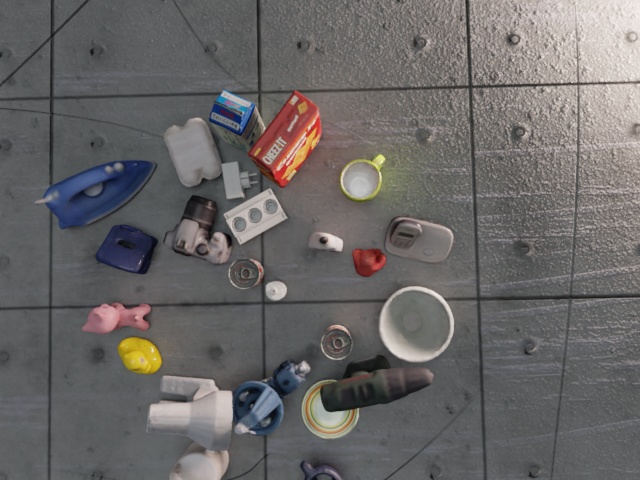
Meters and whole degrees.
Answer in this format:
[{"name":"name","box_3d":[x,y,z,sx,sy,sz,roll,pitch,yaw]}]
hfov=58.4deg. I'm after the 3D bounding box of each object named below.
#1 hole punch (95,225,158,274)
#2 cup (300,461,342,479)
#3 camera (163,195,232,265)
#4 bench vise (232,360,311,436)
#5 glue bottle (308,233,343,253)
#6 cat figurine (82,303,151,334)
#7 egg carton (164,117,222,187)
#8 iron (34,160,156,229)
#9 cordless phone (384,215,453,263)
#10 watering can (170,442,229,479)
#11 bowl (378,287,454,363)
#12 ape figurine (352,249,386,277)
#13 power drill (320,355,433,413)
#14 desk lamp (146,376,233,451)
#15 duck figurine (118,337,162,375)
[{"name":"hole punch","box_3d":[-0.439,0.019,1.301,0.108,0.091,0.101,19,87,2]},{"name":"cup","box_3d":[-0.001,0.526,1.261,0.092,0.095,0.118,-41,86,-1]},{"name":"camera","box_3d":[-0.268,-0.026,1.296,0.143,0.101,0.137,17,87,2]},{"name":"bench vise","box_3d":[-0.117,0.329,1.212,0.121,0.220,0.207,32,88,3]},{"name":"glue bottle","box_3d":[0.012,0.004,1.253,0.078,0.173,0.037,9,87,2]},{"name":"cat figurine","box_3d":[-0.457,0.176,1.279,0.127,0.118,0.067,-1,86,1]},{"name":"egg carton","box_3d":[-0.291,-0.203,1.323,0.107,0.069,0.150,-23,86,0]},{"name":"iron","box_3d":[-0.504,-0.126,1.286,0.258,0.141,0.118,-28,86,-1]},{"name":"cordless phone","box_3d":[0.220,-0.006,1.244,0.147,0.185,0.094,10,87,2]},{"name":"watering can","box_3d":[-0.262,0.505,1.217,0.101,0.194,0.173,7,87,2]},{"name":"bowl","box_3d":[0.211,0.189,1.288,0.167,0.075,0.167,0,86,1]},{"name":"ape figurine","box_3d":[0.108,0.045,1.290,0.078,0.092,0.076,31,88,3]},{"name":"power drill","box_3d":[0.114,0.301,1.216,0.229,0.208,0.076,-17,86,0]},{"name":"desk lamp","box_3d":[-0.270,0.367,1.216,0.203,0.213,0.118,5,86,2]},{"name":"duck figurine","box_3d":[-0.415,0.265,1.289,0.104,0.086,0.077,36,88,3]}]
